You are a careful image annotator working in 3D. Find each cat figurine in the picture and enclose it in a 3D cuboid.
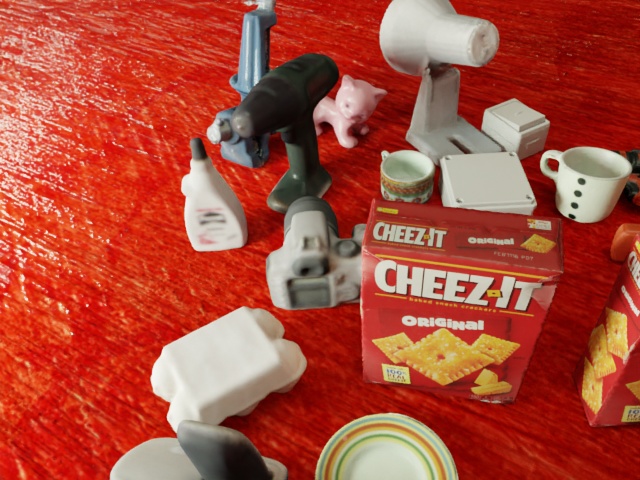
[{"bbox_3d":[0.038,-0.214,0.896,0.127,0.118,0.067,23,52,24],"label":"cat figurine"}]

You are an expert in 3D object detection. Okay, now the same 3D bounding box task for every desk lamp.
[{"bbox_3d":[0.184,-0.241,0.844,0.118,0.214,0.202,-25,49,-18],"label":"desk lamp"}]

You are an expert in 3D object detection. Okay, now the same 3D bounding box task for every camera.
[{"bbox_3d":[0.006,0.003,0.701,0.143,0.101,0.136,-5,46,0],"label":"camera"}]

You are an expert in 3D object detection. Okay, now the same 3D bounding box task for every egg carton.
[{"bbox_3d":[-0.096,0.137,0.601,0.150,0.069,0.107,-27,50,-20],"label":"egg carton"}]

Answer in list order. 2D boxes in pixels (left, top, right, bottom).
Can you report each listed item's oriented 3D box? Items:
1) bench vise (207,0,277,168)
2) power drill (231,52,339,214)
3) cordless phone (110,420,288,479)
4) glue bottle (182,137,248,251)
[{"bbox_3d":[-0.087,-0.228,0.848,0.121,0.220,0.207,7,47,11],"label":"bench vise"},{"bbox_3d":[-0.037,-0.138,0.765,0.075,0.209,0.230,14,49,18],"label":"power drill"},{"bbox_3d":[-0.108,0.184,0.476,0.147,0.185,0.094,6,47,10],"label":"cordless phone"},{"bbox_3d":[-0.139,-0.057,0.719,0.078,0.173,0.037,-8,46,-3],"label":"glue bottle"}]
